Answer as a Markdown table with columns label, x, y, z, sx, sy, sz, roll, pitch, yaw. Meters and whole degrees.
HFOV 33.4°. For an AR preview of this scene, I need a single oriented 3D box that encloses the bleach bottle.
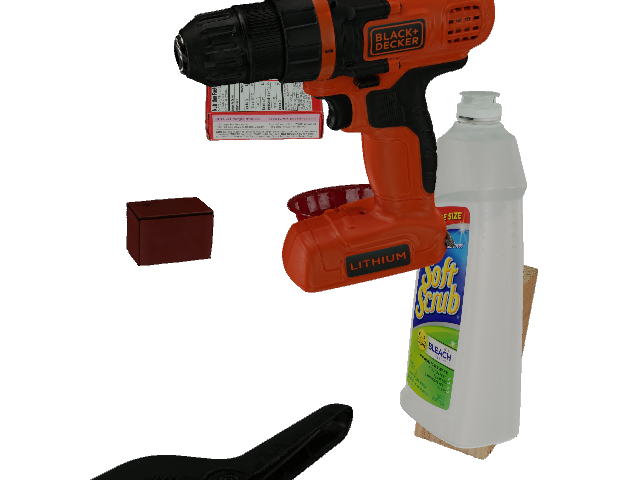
| label | x | y | z | sx | sy | sz | roll | pitch | yaw |
| --- | --- | --- | --- | --- | --- | --- | --- | --- | --- |
| bleach bottle | 0.106 | 0.017 | 0.777 | 0.068 | 0.251 | 0.103 | -6 | 16 | -23 |

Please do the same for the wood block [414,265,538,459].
| label | x | y | z | sx | sy | sz | roll | pitch | yaw |
| --- | --- | --- | --- | --- | --- | --- | --- | --- | --- |
| wood block | 0.176 | 0.128 | 1.209 | 0.090 | 0.206 | 0.090 | 16 | 23 | 24 |

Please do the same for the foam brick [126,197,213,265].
| label | x | y | z | sx | sy | sz | roll | pitch | yaw |
| --- | --- | --- | --- | --- | --- | --- | --- | --- | --- |
| foam brick | -0.153 | -0.010 | 1.077 | 0.078 | 0.051 | 0.053 | -6 | 21 | -22 |

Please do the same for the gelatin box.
| label | x | y | z | sx | sy | sz | roll | pitch | yaw |
| --- | --- | --- | --- | --- | --- | --- | --- | --- | --- |
| gelatin box | -0.044 | -0.110 | 0.821 | 0.089 | 0.073 | 0.030 | -2 | -45 | -3 |

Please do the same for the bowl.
| label | x | y | z | sx | sy | sz | roll | pitch | yaw |
| --- | --- | --- | --- | --- | --- | --- | --- | --- | --- |
| bowl | 0.048 | -0.016 | 1.085 | 0.162 | 0.055 | 0.162 | -3 | 14 | 1 |

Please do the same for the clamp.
| label | x | y | z | sx | sy | sz | roll | pitch | yaw |
| --- | --- | --- | --- | --- | --- | --- | --- | --- | --- |
| clamp | -0.047 | 0.138 | 0.573 | 0.209 | 0.036 | 0.165 | -1 | 19 | -13 |

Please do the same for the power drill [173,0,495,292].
| label | x | y | z | sx | sy | sz | roll | pitch | yaw |
| --- | --- | --- | --- | --- | --- | --- | --- | --- | --- |
| power drill | 0.011 | -0.061 | 0.630 | 0.184 | 0.188 | 0.057 | -11 | 37 | -13 |
